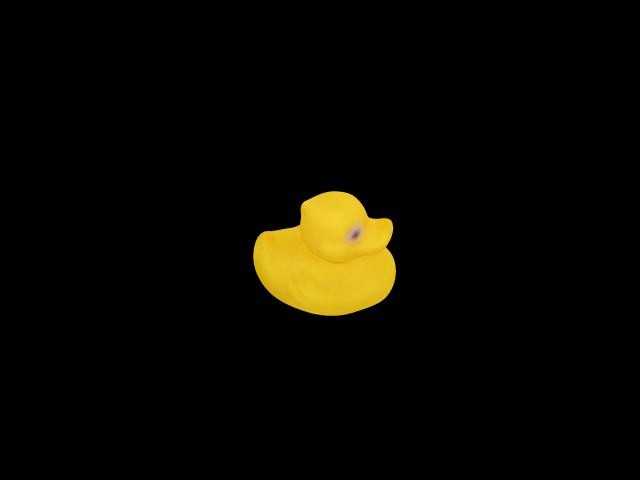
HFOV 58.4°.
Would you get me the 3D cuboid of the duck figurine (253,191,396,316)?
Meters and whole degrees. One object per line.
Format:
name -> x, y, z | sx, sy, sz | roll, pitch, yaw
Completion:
duck figurine -> 0.004, 0.001, 0.400 | 0.104, 0.086, 0.077 | 5, 53, 4
